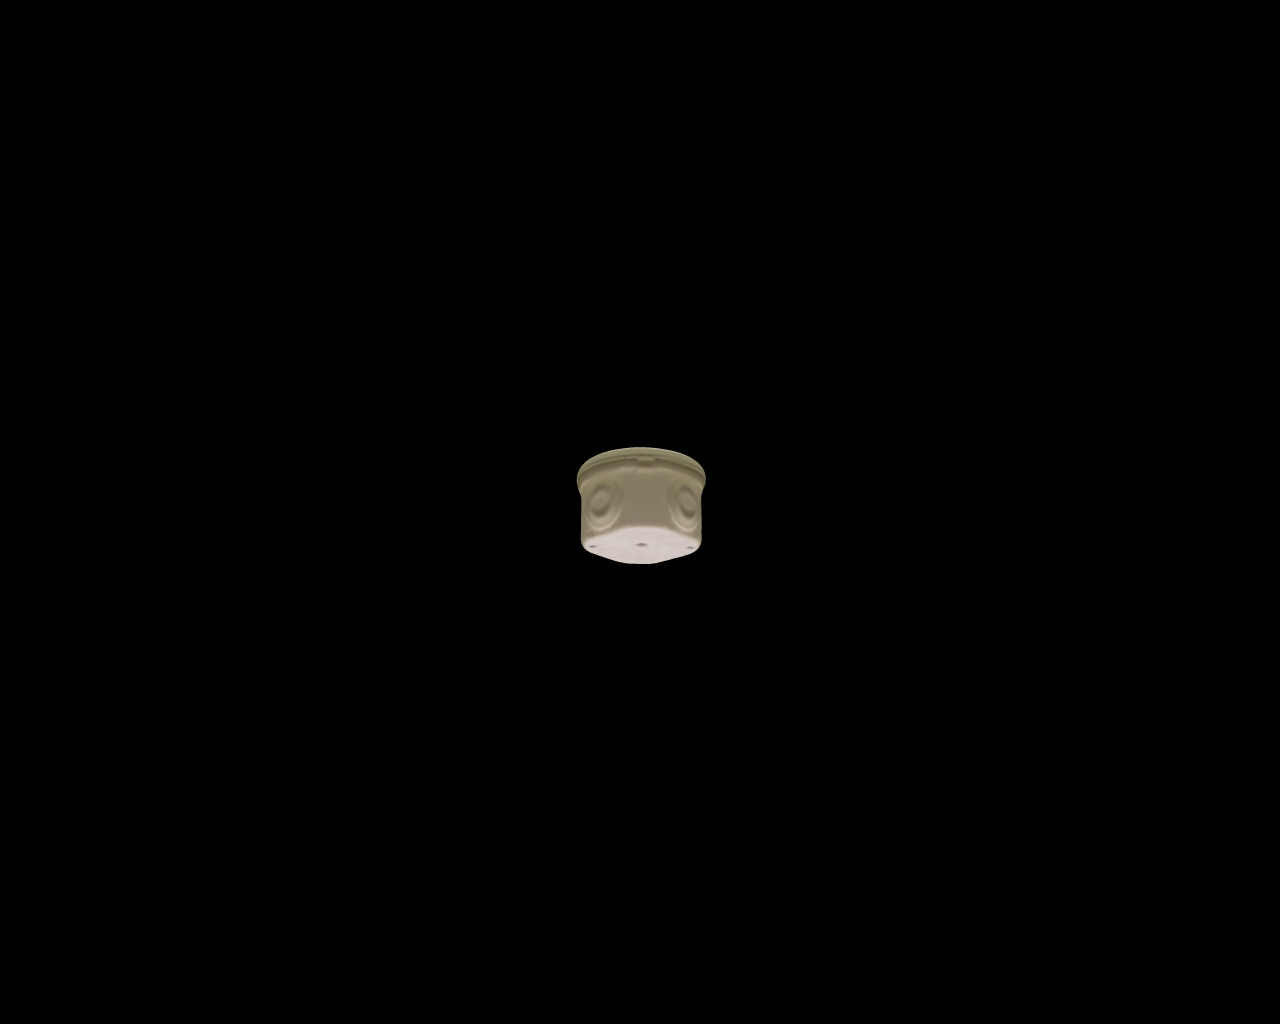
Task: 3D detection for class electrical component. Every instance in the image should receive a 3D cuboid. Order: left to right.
[{"bbox_3d":[0.001,-0.003,0.650,0.080,0.051,0.080,0,-21,0],"label":"electrical component"}]
